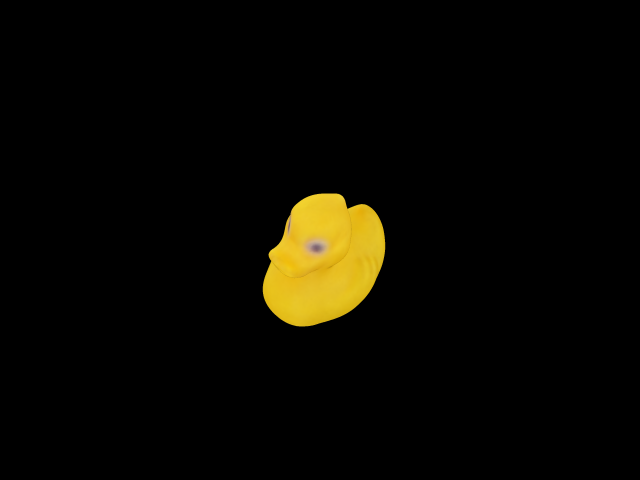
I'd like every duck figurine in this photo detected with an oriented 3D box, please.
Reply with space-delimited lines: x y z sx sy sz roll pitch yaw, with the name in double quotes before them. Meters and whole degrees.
"duck figurine" 0.004 0.001 0.400 0.077 0.086 0.105 39 63 25
